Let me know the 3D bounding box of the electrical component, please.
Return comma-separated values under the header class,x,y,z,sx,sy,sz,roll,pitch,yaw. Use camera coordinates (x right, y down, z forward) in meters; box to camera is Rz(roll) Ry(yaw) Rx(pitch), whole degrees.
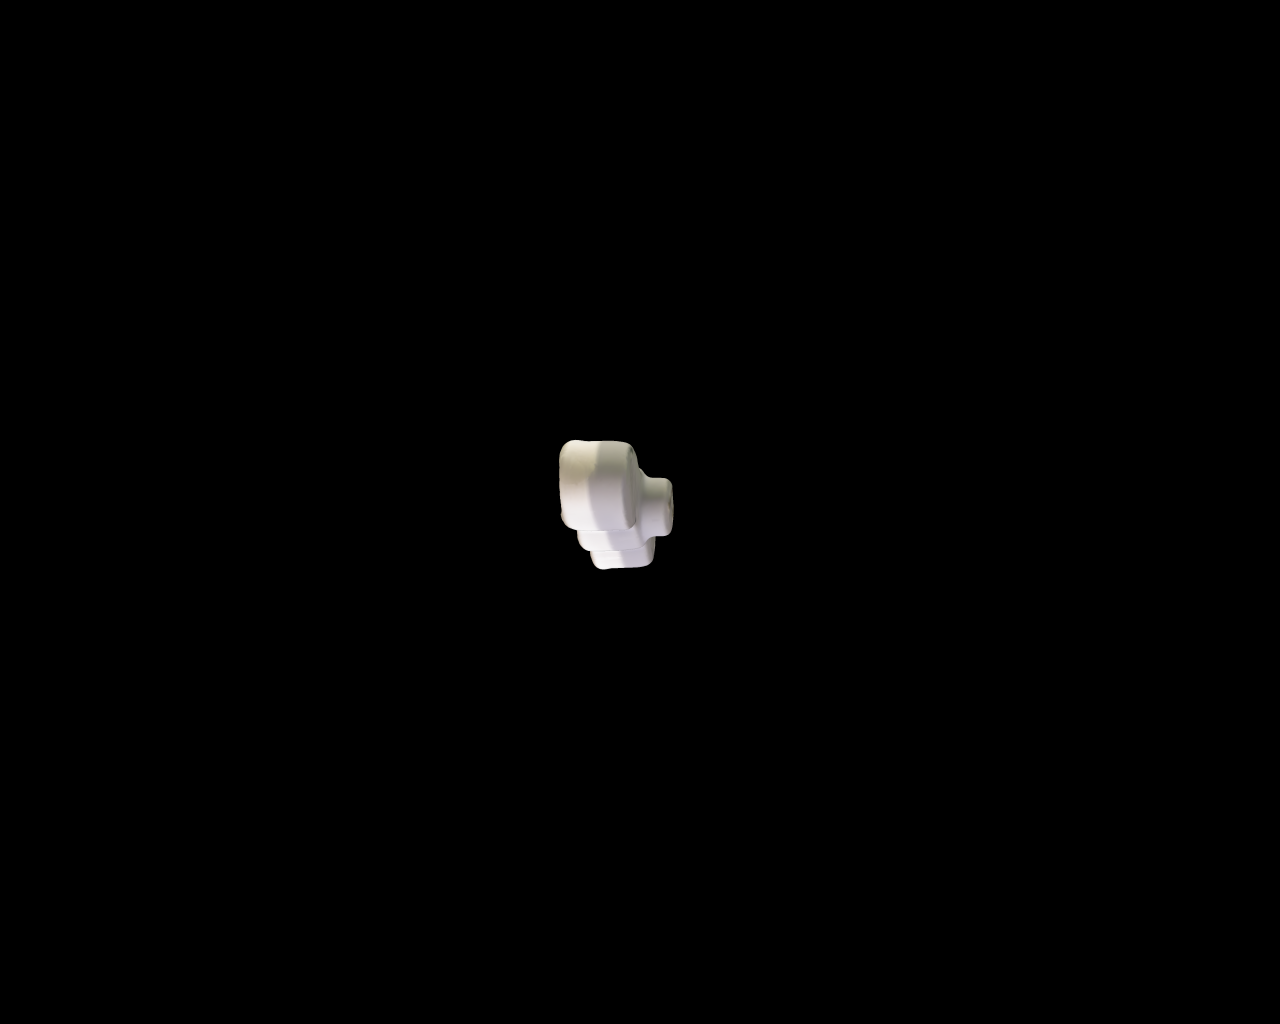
class,x,y,z,sx,sy,sz,roll,pitch,yaw
electrical component,0.001,-0.003,0.650,0.074,0.052,0.138,-2,-18,7
